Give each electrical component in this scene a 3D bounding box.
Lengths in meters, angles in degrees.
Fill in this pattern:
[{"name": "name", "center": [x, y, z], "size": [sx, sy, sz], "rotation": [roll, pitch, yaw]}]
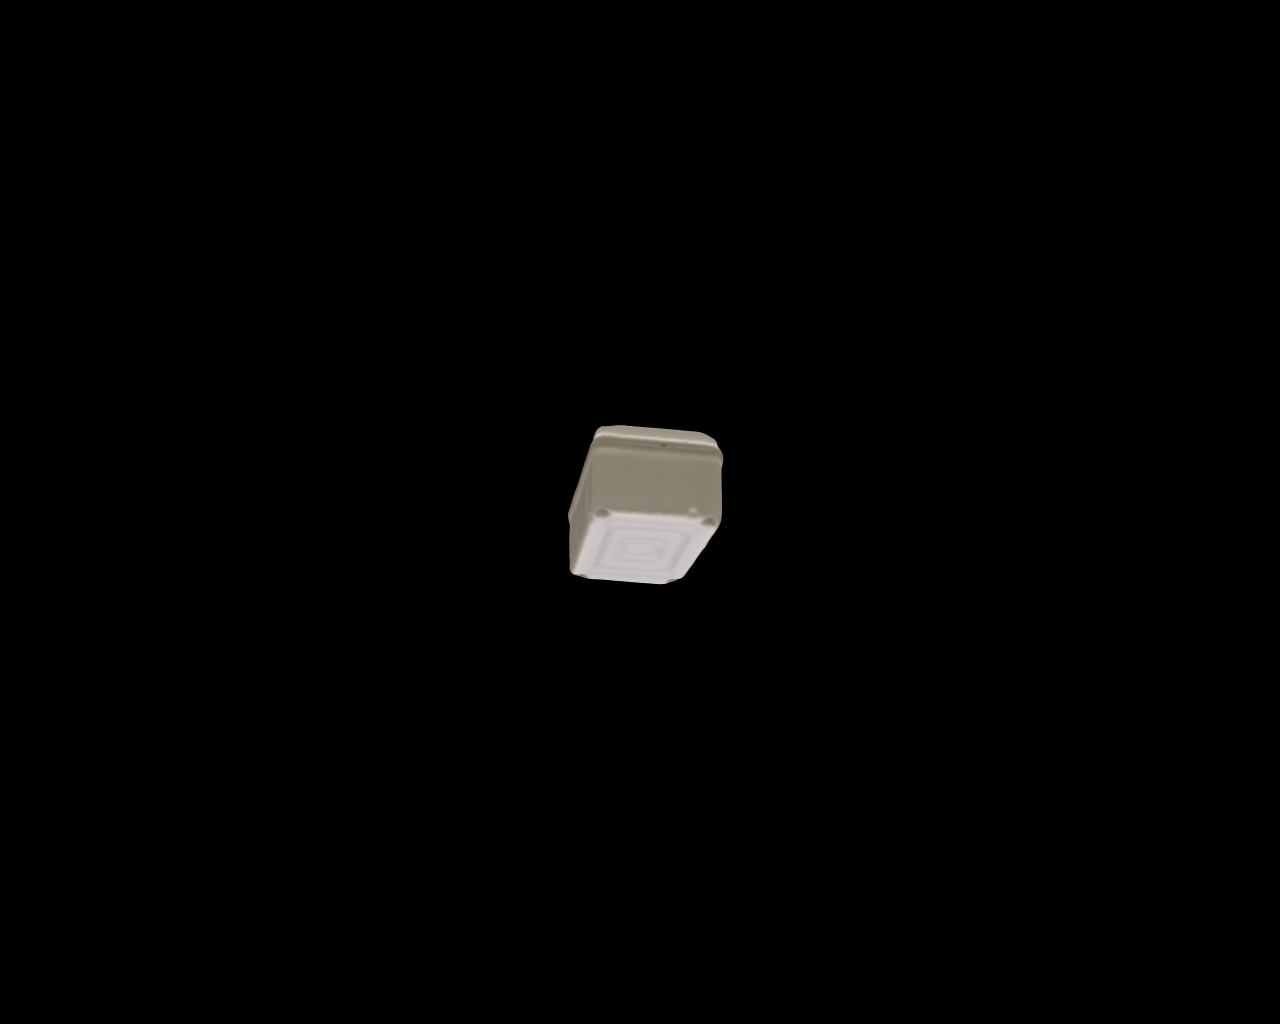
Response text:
[{"name": "electrical component", "center": [0.001, -0.003, 0.650], "size": [0.078, 0.057, 0.113], "rotation": [5, -24, -10]}]
